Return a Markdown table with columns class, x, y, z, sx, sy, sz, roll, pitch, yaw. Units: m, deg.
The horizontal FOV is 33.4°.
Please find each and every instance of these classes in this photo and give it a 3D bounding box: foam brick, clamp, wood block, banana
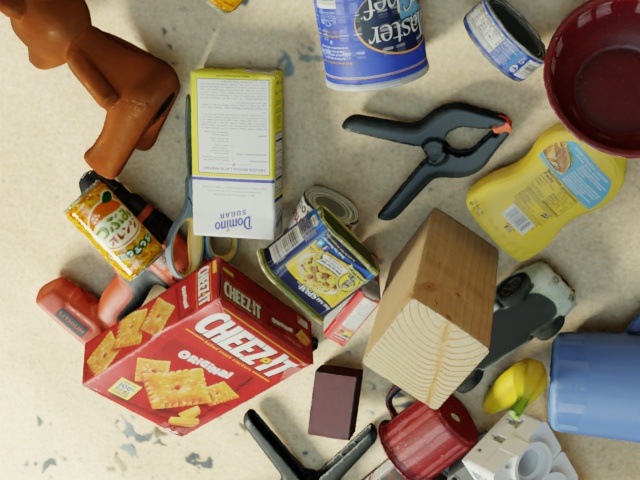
| class | x | y | z | sx | sy | sz | roll | pitch | yaw |
| --- | --- | --- | --- | --- | --- | --- | --- | --- | --- |
| foam brick | 0.018 | 0.189 | 1.242 | 0.051 | 0.053 | 0.078 | 8 | 93 | 8 |
| clamp | 0.110 | -0.102 | 1.102 | 0.172 | 0.039 | 0.120 | -27 | 112 | 17 |
| clamp | -0.022 | 0.299 | 1.329 | 0.164 | 0.036 | 0.210 | 12 | 118 | 8 |
| wood block | 0.118 | 0.064 | 1.086 | 0.090 | 0.206 | 0.091 | 34 | 118 | -5 |
| banana | 0.210 | 0.158 | 1.151 | 0.069 | 0.198 | 0.037 | -41 | 82 | -4 |

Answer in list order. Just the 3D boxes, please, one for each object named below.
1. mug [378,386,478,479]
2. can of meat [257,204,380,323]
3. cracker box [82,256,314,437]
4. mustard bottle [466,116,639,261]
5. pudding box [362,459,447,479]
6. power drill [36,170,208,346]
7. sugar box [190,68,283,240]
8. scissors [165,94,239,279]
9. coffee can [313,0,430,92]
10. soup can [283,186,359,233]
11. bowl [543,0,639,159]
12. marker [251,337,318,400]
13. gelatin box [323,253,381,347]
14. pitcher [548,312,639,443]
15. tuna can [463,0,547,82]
| class | x | y | z | sx | sy | sz | roll | pitch | yaw |
| --- | --- | --- | --- | --- | --- | --- | --- | --- | --- |
| mug | 0.121 | 0.215 | 1.235 | 0.082 | 0.093 | 0.117 | -42 | 65 | 21 |
| can of meat | 0.000 | 0.024 | 1.101 | 0.084 | 0.057 | 0.102 | -39 | 123 | 13 |
| cracker box | -0.139 | 0.131 | 1.220 | 0.214 | 0.072 | 0.164 | -32 | 132 | 25 |
| mustard bottle | 0.248 | -0.066 | 1.076 | 0.192 | 0.058 | 0.096 | -39 | 103 | 26 |
| pudding box | 0.117 | 0.311 | 1.302 | 0.113 | 0.039 | 0.090 | 39 | 118 | -7 |
| power drill | -0.245 | 0.030 | 1.235 | 0.184 | 0.057 | 0.188 | 44 | 117 | -10 |
| sugar box | -0.087 | -0.092 | 1.131 | 0.093 | 0.048 | 0.176 | 4 | 107 | 12 |
| scissors | -0.123 | -0.054 | 1.183 | 0.096 | 0.016 | 0.202 | 7 | 96 | -35 |
| coffee can | 0.045 | -0.224 | 1.019 | 0.103 | 0.102 | 0.140 | -4 | 114 | 14 |
| soup can | -0.008 | 0.001 | 1.161 | 0.068 | 0.068 | 0.102 | 27 | 117 | -2 |
| bowl | 0.289 | -0.149 | 1.004 | 0.162 | 0.055 | 0.162 | -1 | 80 | 5 |
| marker | -0.046 | 0.152 | 1.272 | 0.020 | 0.020 | 0.121 | 45 | 116 | -11 |
| gelatin box | 0.035 | 0.061 | 1.169 | 0.030 | 0.089 | 0.073 | 29 | 119 | -17 |
| pitcher | 0.368 | 0.147 | 1.125 | 0.243 | 0.149 | 0.145 | 3 | 131 | 15 |
| tuna can | 0.176 | -0.192 | 1.015 | 0.086 | 0.086 | 0.034 | 43 | 119 | -10 |
